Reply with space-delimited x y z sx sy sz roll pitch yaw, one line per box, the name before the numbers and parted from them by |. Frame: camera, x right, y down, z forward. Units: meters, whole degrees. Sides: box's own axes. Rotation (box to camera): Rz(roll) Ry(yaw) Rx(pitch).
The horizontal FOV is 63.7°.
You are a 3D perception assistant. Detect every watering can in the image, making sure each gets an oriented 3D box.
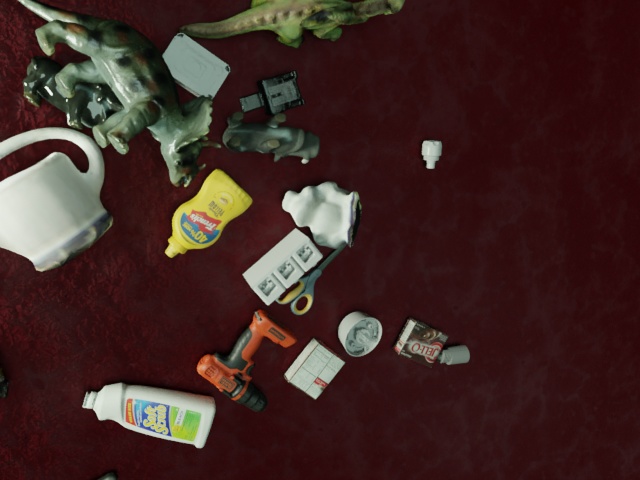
watering can | -0.508 -0.041 0.868 0.352 0.104 0.221 -41 112 -24

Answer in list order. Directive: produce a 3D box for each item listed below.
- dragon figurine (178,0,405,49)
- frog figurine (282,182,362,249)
dragon figurine | -0.031 -0.402 0.914 0.412 0.245 0.120 -19 113 -17
frog figurine | 0.003 -0.055 1.084 0.159 0.124 0.135 9 111 15
